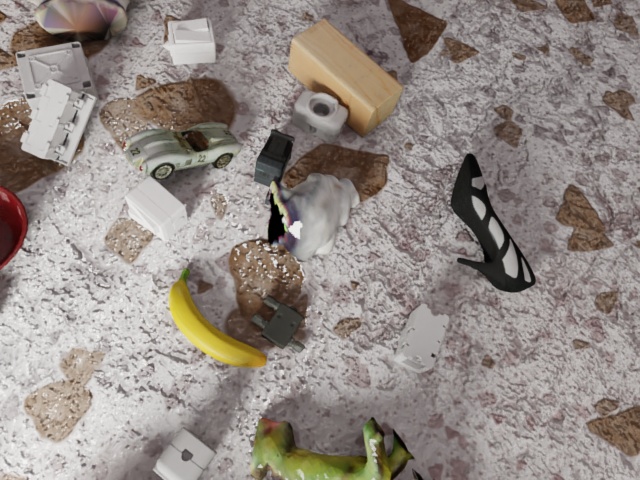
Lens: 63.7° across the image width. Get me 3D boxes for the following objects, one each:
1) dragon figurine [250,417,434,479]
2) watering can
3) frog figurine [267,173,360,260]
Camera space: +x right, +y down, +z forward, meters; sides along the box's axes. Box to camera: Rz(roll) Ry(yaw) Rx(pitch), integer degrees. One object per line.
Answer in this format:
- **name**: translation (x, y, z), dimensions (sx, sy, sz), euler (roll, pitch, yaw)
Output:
- **dragon figurine**: translation (0.057, 0.394, 0.671), dimensions (0.243, 0.120, 0.414), euler (-37, 74, -5)
- **watering can**: translation (-0.405, -0.488, 0.972), dimensions (0.348, 0.102, 0.228), euler (-9, 69, -12)
- **frog figurine**: translation (0.003, -0.042, 0.838), dimensions (0.160, 0.123, 0.136), euler (-9, 101, -23)
